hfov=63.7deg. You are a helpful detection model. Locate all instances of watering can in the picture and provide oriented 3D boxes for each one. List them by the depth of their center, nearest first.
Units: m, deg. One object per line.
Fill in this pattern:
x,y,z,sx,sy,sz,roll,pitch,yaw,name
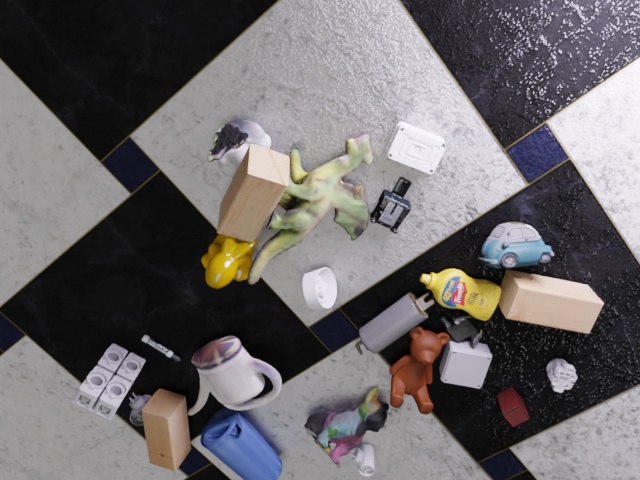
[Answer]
-0.272,0.381,1.399,0.345,0.106,0.221,-20,110,23,watering can

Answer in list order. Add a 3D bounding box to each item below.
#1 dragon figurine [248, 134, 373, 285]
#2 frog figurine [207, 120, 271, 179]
0.004,-0.059,1.175,0.242,0.124,0.405,16,106,-18,dragon figurine
-0.164,-0.190,1.164,0.136,0.125,0.157,-39,142,10,frog figurine
